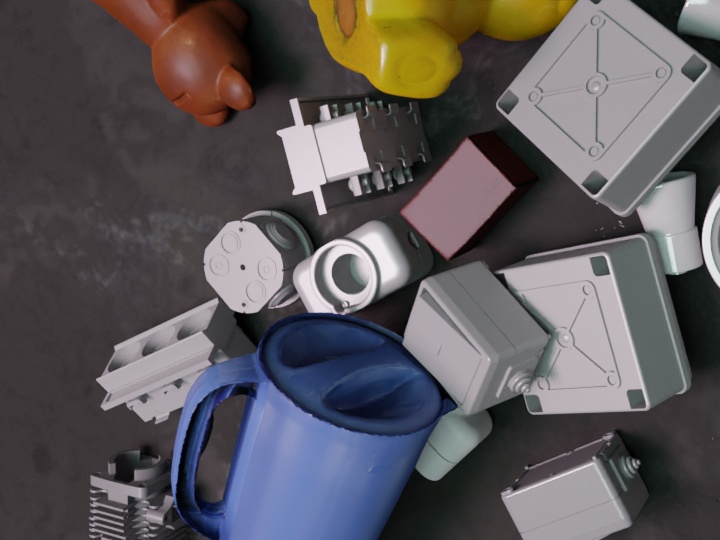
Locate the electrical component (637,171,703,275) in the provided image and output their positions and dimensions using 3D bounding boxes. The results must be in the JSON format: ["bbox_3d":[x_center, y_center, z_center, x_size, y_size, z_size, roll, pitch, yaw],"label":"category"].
[{"bbox_3d":[0.207,-0.030,0.720,0.044,0.044,0.065,-8,101,28],"label":"electrical component"}]

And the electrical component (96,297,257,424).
[{"bbox_3d":[-0.151,0.079,0.904,0.121,0.078,0.063,-24,118,28],"label":"electrical component"}]

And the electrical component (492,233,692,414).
[{"bbox_3d":[0.156,0.039,0.731,0.109,0.056,0.108,-12,95,51],"label":"electrical component"}]

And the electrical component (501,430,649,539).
[{"bbox_3d":[0.162,0.162,0.769,0.096,0.062,0.061,-29,86,28],"label":"electrical component"}]

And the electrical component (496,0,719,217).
[{"bbox_3d":[0.163,-0.110,0.691,0.108,0.056,0.108,-51,55,17],"label":"electrical component"}]

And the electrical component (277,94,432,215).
[{"bbox_3d":[0.001,-0.088,0.765,0.063,0.121,0.078,-13,95,25],"label":"electrical component"}]

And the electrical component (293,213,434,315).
[{"bbox_3d":[0.000,0.000,0.819,0.095,0.059,0.053,-30,86,28],"label":"electrical component"}]

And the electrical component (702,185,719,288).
[{"bbox_3d":[0.269,-0.021,0.678,0.108,0.060,0.108,6,103,26],"label":"electrical component"}]

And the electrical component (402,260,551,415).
[{"bbox_3d":[0.079,0.051,0.732,0.096,0.061,0.061,51,144,32],"label":"electrical component"}]

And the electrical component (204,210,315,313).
[{"bbox_3d":[-0.081,-0.006,0.862,0.080,0.051,0.080,5,102,26],"label":"electrical component"}]

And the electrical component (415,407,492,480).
[{"bbox_3d":[0.051,0.102,0.817,0.095,0.054,0.059,47,116,11],"label":"electrical component"}]

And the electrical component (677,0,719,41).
[{"bbox_3d":[0.235,-0.160,0.677,0.055,0.045,0.045,29,112,18],"label":"electrical component"}]
